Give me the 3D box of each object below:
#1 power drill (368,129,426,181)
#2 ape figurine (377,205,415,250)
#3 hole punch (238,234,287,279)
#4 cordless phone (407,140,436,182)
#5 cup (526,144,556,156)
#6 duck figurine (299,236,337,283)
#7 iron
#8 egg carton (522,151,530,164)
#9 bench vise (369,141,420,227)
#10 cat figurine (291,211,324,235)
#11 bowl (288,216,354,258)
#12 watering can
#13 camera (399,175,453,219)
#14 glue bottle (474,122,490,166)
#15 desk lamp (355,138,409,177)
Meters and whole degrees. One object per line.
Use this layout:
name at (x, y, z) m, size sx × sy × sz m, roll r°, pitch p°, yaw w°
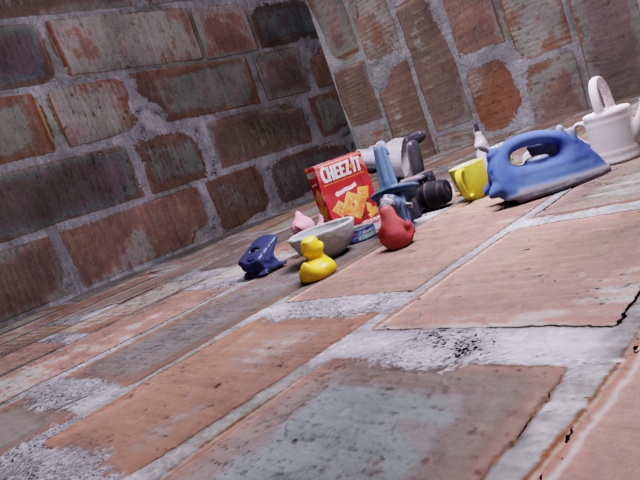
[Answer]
power drill at (0.271, -0.236, 1.904) m, size 0.229 × 0.208 × 0.076 m, roll -16°, pitch 9°, yaw 25°
ape figurine at (0.152, -0.029, 1.196) m, size 0.077 × 0.092 × 0.076 m, roll -17°, pitch 9°, yaw 21°
hole punch at (-0.154, 0.042, 1.470) m, size 0.101 × 0.091 × 0.108 m, roll -26°, pitch 10°, yaw -39°
cordless phone at (0.281, -0.206, 1.753) m, size 0.093 × 0.185 × 0.148 m, roll -13°, pitch 11°, yaw 41°
cup at (0.548, -0.199, 1.380) m, size 0.092 × 0.095 × 0.117 m, roll -20°, pitch 8°, yaw -5°
duck figurine at (-0.015, 0.036, 1.183) m, size 0.077 × 0.086 × 0.105 m, roll -16°, pitch 9°, yaw 28°
iron at (0.468, -0.172, 1.216) m, size 0.258 × 0.141 × 0.119 m, roll -18°, pitch 8°, yaw 9°
egg carton at (0.597, -0.215, 1.464) m, size 0.149 × 0.069 × 0.107 m, roll -12°, pitch 11°, yaw 44°
bench vise at (0.175, -0.127, 1.340) m, size 0.121 × 0.220 × 0.207 m, roll -20°, pitch 8°, yaw 1°
cat figurine at (-0.026, -0.028, 1.539) m, size 0.067 × 0.118 × 0.128 m, roll -12°, pitch 11°, yaw 45°
bowl at (0.013, 0.005, 1.372) m, size 0.167 × 0.075 × 0.167 m, roll -19°, pitch 8°, yaw 3°
watering can at (0.646, -0.271, 1.268) m, size 0.172 × 0.194 × 0.101 m, roll -16°, pitch 9°, yaw 26°
camera at (0.268, -0.120, 1.509) m, size 0.136 × 0.101 × 0.143 m, roll -14°, pitch 10°, yaw 36°
glue bottle at (0.487, -0.267, 1.710) m, size 0.037 × 0.173 × 0.078 m, roll -14°, pitch 10°, yaw 36°
desk lamp at (0.204, -0.203, 1.820) m, size 0.202 × 0.213 × 0.118 m, roll -16°, pitch 9°, yaw 25°
